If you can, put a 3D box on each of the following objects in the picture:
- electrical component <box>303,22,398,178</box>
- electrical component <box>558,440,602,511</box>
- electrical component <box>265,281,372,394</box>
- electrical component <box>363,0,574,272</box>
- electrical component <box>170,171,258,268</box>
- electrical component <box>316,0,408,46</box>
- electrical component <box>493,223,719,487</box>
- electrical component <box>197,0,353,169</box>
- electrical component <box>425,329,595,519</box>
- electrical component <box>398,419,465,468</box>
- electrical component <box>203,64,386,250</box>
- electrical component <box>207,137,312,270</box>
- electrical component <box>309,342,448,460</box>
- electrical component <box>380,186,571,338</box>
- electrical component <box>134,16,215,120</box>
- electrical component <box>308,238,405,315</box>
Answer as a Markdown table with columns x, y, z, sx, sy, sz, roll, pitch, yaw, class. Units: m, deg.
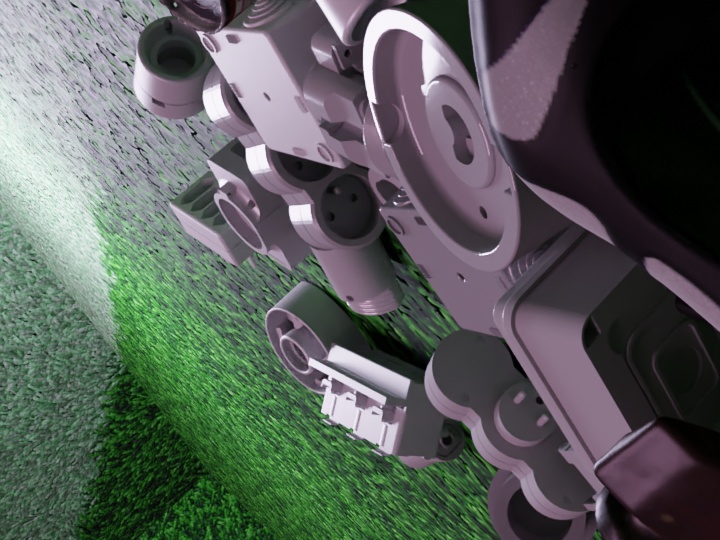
| x | y | z | sx | sy | sz | roll | pitch | yaw | class |
| --- | --- | --- | --- | --- | --- | --- | --- | --- | --- |
| 0.015 | -0.076 | 0.499 | 0.057 | 0.058 | 0.078 | 35 | 159 | 46 | electrical component |
| 0.150 | 0.110 | 0.604 | 0.063 | 0.042 | 0.081 | 51 | 163 | 1 | electrical component |
| -0.034 | 0.058 | 0.944 | 0.099 | 0.064 | 0.099 | 35 | 145 | 29 | electrical component |
| 0.054 | -0.060 | 0.417 | 0.108 | 0.060 | 0.108 | 55 | 162 | 28 | electrical component |
| -0.109 | -0.032 | 0.918 | 0.083 | 0.047 | 0.075 | 31 | 156 | 44 | electrical component |
| -0.009 | -0.130 | 0.458 | 0.055 | 0.045 | 0.045 | 47 | 163 | 7 | electrical component |
| 0.118 | 0.037 | 0.458 | 0.057 | 0.078 | 0.113 | 12 | 141 | 58 | electrical component |
| -0.032 | -0.104 | 0.565 | 0.100 | 0.048 | 0.099 | 22 | 149 | 54 | electrical component |
| 0.100 | 0.091 | 0.663 | 0.138 | 0.052 | 0.073 | 45 | 163 | 12 | electrical component |
| 0.060 | 0.143 | 0.898 | 0.044 | 0.044 | 0.065 | 50 | 158 | -4 | electrical component |
| -0.045 | -0.072 | 0.661 | 0.138 | 0.052 | 0.074 | 53 | 162 | -16 | electrical component |
| -0.063 | -0.049 | 0.750 | 0.050 | 0.056 | 0.089 | 32 | 157 | 43 | electrical component |
| 0.019 | 0.104 | 0.852 | 0.079 | 0.063 | 0.121 | 10 | -176 | -31 | electrical component |
| 0.065 | -0.011 | 0.531 | 0.099 | 0.048 | 0.100 | 54 | 162 | -20 | electrical component |
| -0.122 | -0.135 | 0.714 | 0.055 | 0.055 | 0.047 | 46 | 159 | 6 | electrical component |
| 0.000 | 0.000 | 0.725 | 0.043 | 0.043 | 0.081 | 29 | 155 | 47 | electrical component |
